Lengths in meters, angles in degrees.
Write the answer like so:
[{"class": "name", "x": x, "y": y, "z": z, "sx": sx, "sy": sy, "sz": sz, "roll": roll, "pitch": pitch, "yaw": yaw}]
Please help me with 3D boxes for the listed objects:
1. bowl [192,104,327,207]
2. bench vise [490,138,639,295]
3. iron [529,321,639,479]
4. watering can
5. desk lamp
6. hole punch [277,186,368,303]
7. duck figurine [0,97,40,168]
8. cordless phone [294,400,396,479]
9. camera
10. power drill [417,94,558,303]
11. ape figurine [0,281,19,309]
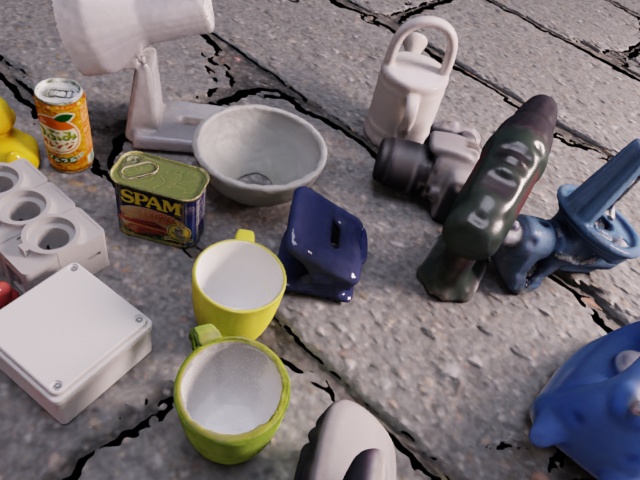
[{"class": "bowl", "x": -0.078, "y": -0.096, "z": 0.731, "sx": 0.167, "sy": 0.075, "sz": 0.167, "roll": 7, "pitch": 47, "yaw": -7}, {"class": "bench vise", "x": 0.311, "y": -0.024, "z": 0.662, "sx": 0.208, "sy": 0.220, "sz": 0.121, "roll": -21, "pitch": 56, "yaw": -29}, {"class": "iron", "x": 0.322, "y": 0.130, "z": 0.577, "sx": 0.118, "sy": 0.141, "sz": 0.259, "roll": 38, "pitch": 51, "yaw": 21}, {"class": "watering can", "x": 0.131, "y": -0.236, "z": 0.829, "sx": 0.101, "sy": 0.194, "sz": 0.172, "roll": -5, "pitch": 50, "yaw": -18}, {"class": "desk lamp", "x": -0.213, "y": -0.227, "z": 0.721, "sx": 0.203, "sy": 0.213, "sz": 0.118, "roll": 3, "pitch": 47, "yaw": -11}, {"class": "hole punch", "x": 0.006, "y": 0.002, "z": 0.650, "sx": 0.101, "sy": 0.091, "sz": 0.108, "roll": 11, "pitch": 47, "yaw": -4}, {"class": "duck figurine", "x": -0.379, "y": -0.127, "z": 0.676, "sx": 0.078, "sy": 0.086, "sz": 0.104, "roll": -26, "pitch": 59, "yaw": -32}, {"class": "cordless phone", "x": 0.031, "y": 0.179, "z": 0.429, "sx": 0.094, "sy": 0.185, "sz": 0.147, "roll": 12, "pitch": 46, "yaw": -2}, {"class": "camera", "x": 0.148, "y": -0.112, "z": 0.784, "sx": 0.137, "sy": 0.101, "sz": 0.143, "roll": 15, "pitch": 46, "yaw": 0}, {"class": "power drill", "x": 0.187, "y": -0.035, "z": 0.649, "sx": 0.075, "sy": 0.208, "sz": 0.230, "roll": 28, "pitch": 48, "yaw": 12}, {"class": "ape figurine", "x": -0.335, "y": 0.033, "z": 0.536, "sx": 0.076, "sy": 0.092, "sz": 0.077, "roll": -28, "pitch": 60, "yaw": -33}]
